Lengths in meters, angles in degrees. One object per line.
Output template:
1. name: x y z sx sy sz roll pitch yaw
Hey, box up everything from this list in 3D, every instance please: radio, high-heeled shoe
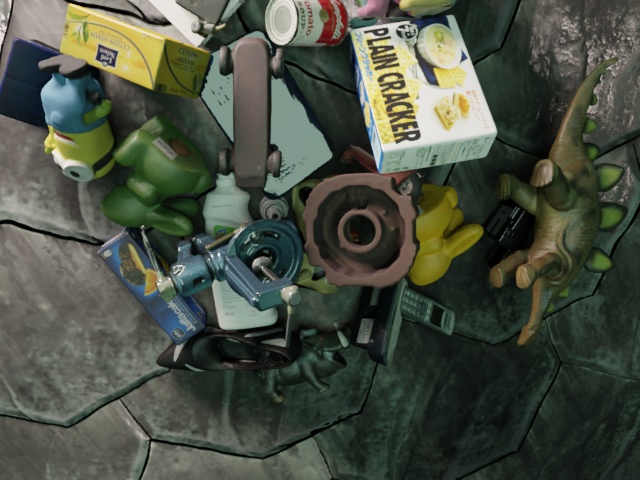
1. radio: -0.084 -0.188 0.807 0.131 0.073 0.229 -32 109 3
2. high-heeled shoe: -0.151 0.194 0.876 0.249 0.145 0.086 -18 107 -3

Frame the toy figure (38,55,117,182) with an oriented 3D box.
1. toy figure: -0.324 -0.160 0.733 0.089 0.082 0.180 -26 143 -36

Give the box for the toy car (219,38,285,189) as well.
1. toy car: -0.094 -0.173 0.743 0.089 0.053 0.202 0 103 -3

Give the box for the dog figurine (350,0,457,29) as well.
1. dog figurine: 0.088 -0.416 0.739 0.192 0.108 0.219 -10 106 2

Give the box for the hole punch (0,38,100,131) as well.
1. hole punch: -0.383 -0.213 0.756 0.116 0.092 0.142 20 100 -16

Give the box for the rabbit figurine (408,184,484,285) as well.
1. rabbit figurine: 0.176 -0.006 0.889 0.162 0.122 0.173 -22 123 -10

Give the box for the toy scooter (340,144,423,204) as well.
1. toy scooter: 0.109 -0.148 0.833 0.135 0.075 0.184 18 81 15

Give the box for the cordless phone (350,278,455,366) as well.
1. cordless phone: 0.155 0.154 0.923 0.184 0.089 0.146 26 68 -28

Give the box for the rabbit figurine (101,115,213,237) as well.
1. rabbit figurine: -0.251 -0.079 0.816 0.159 0.121 0.170 39 117 -23

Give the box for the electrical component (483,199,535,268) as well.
1. electrical component: 0.310 -0.009 0.909 0.048 0.075 0.119 28 104 -16

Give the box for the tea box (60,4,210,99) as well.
1. tea box: -0.246 -0.250 0.717 0.170 0.098 0.068 26 106 18

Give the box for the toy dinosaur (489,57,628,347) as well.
1. toy dinosaur: 0.373 -0.061 0.825 0.198 0.105 0.470 7 96 -28

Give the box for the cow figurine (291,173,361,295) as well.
1. cow figurine: -0.002 -0.003 0.866 0.127 0.085 0.194 -11 105 -1

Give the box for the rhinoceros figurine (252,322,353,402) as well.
1. rhinoceros figurine: -0.023 0.206 0.939 0.190 0.073 0.112 -21 98 2

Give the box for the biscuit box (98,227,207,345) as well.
1. biscuit box: -0.265 0.073 0.870 0.063 0.059 0.202 -34 108 4

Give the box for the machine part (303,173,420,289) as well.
1. machine part: 0.061 -0.015 0.778 0.180 0.056 0.179 3 99 16

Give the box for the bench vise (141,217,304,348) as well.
1. bench vise: -0.106 0.041 0.731 0.224 0.241 0.128 -13 114 -26

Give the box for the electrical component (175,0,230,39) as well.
1. electrical component: -0.145 -0.319 0.706 0.078 0.045 0.102 32 101 -17
